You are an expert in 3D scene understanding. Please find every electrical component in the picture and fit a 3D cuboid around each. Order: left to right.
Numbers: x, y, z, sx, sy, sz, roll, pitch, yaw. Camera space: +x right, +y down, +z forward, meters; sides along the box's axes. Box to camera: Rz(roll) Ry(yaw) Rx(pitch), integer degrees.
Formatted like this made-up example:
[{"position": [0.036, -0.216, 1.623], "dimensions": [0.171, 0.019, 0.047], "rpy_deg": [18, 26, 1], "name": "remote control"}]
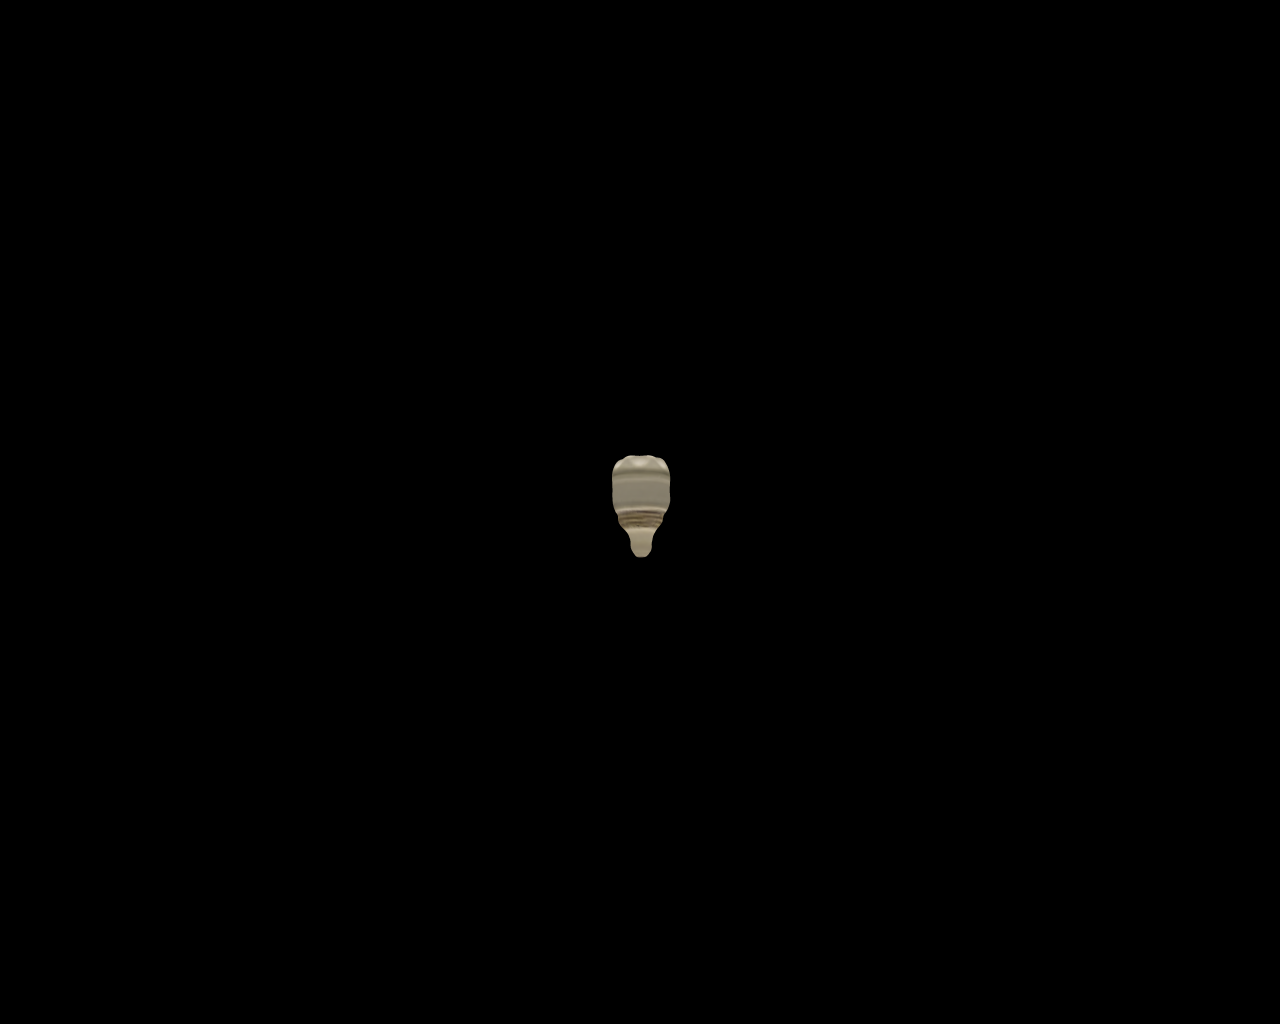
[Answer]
[{"position": [0.001, -0.003, 0.650], "dimensions": [0.035, 0.061, 0.035], "rpy_deg": [0, -7, 0], "name": "electrical component"}]
